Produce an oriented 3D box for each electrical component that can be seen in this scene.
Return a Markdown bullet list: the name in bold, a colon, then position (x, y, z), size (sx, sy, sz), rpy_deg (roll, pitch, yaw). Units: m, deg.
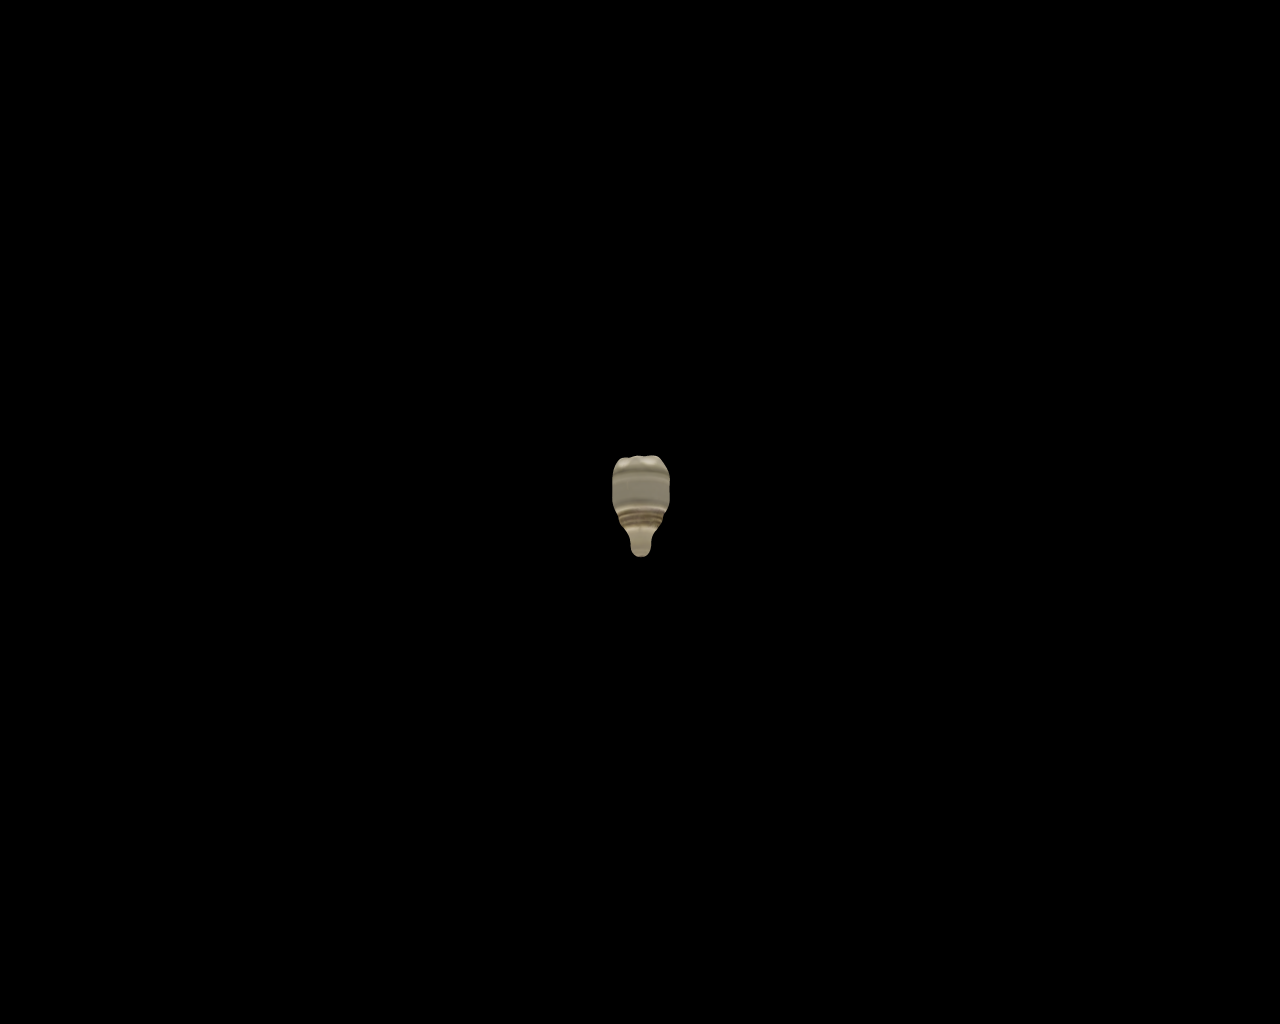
- **electrical component**: position (0.001, -0.003, 0.650), size (0.035, 0.061, 0.035), rpy_deg (0, -11, 0)
